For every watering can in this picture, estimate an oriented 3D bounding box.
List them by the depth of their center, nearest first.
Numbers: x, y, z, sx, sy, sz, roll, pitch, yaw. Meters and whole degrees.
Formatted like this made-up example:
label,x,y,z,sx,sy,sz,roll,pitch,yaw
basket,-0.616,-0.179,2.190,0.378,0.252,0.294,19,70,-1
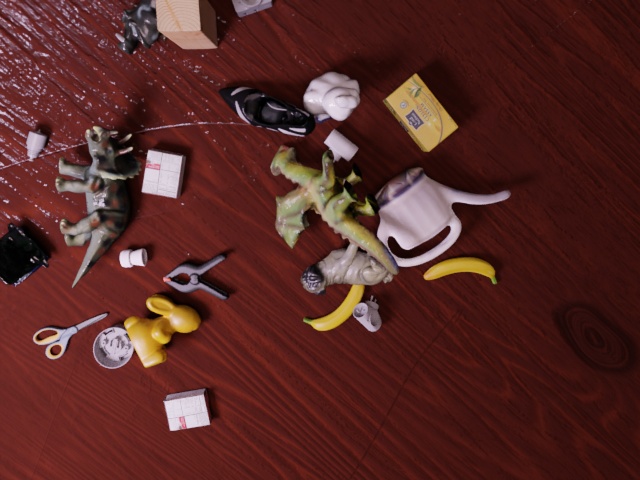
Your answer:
label,x,y,z,sx,sy,sz,roll,pitch,yaw
watering can,0.278,-0.086,1.279,0.347,0.105,0.223,-36,97,4

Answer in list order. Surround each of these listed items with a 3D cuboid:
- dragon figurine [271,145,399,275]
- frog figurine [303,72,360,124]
label,x,y,z,sx,sy,sz,roll,pitch,yaw
dragon figurine,0.004,-0.062,1.241,0.240,0.122,0.413,-28,80,26
frog figurine,0.028,-0.338,1.210,0.137,0.160,0.122,-11,99,0
